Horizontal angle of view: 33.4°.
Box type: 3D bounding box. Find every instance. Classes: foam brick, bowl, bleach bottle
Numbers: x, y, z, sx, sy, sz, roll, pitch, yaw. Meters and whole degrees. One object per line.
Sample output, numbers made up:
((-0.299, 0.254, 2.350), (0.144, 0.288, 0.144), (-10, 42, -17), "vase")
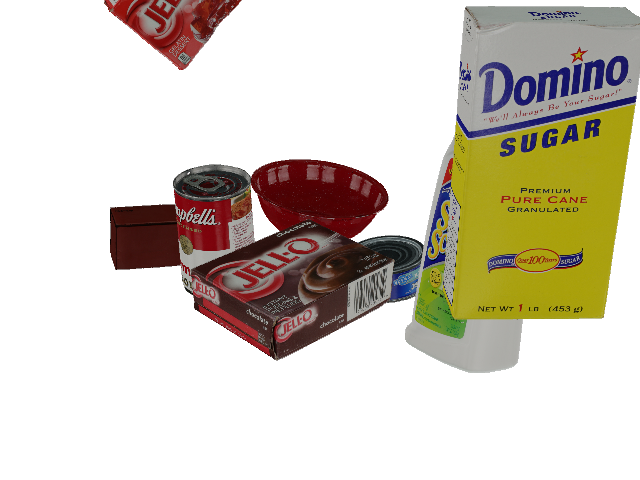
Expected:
((-0.181, -0.005, 1.127), (0.078, 0.051, 0.053), (-3, 23, -17), "foam brick")
((-0.005, -0.039, 1.243), (0.162, 0.055, 0.162), (7, 27, -4), "bowl")
((0.128, -0.025, 0.873), (0.067, 0.251, 0.103), (-5, 16, -33), "bleach bottle")

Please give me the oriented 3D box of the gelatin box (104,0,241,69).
((-0.104, -0.184, 0.794), (0.073, 0.089, 0.030), (38, 6, -32), "gelatin box")

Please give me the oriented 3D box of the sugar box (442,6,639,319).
((0.123, -0.041, 0.604), (0.093, 0.176, 0.048), (-1, 27, -4), "sugar box")

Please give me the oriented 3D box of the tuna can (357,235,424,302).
((0.066, 0.027, 1.066), (0.086, 0.034, 0.086), (-6, 26, 3), "tuna can")

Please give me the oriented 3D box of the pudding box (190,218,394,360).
((-0.019, 0.031, 0.738), (0.113, 0.039, 0.090), (-22, 35, -38), "pudding box")

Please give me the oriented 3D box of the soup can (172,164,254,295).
((-0.093, -0.008, 0.945), (0.068, 0.102, 0.068), (-1, 29, 0), "soup can")
